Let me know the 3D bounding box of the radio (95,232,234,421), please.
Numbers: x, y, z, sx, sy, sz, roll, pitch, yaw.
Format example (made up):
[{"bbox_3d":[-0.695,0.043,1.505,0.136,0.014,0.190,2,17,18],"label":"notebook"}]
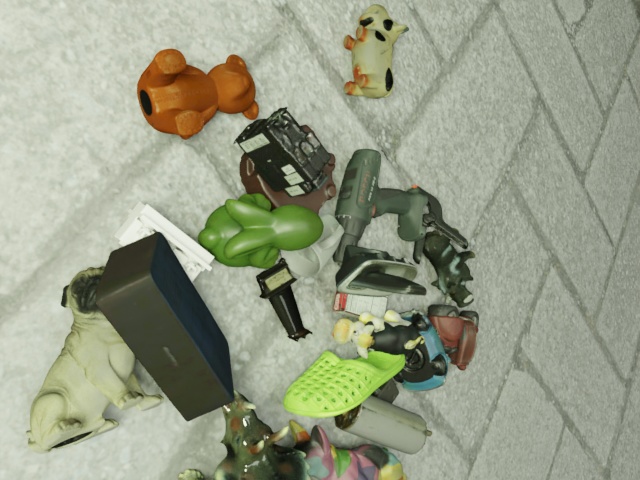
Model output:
[{"bbox_3d":[-0.191,0.110,0.697,0.073,0.131,0.229,-22,122,-1],"label":"radio"}]

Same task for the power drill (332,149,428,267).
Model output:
[{"bbox_3d":[0.114,-0.049,1.050,0.207,0.086,0.232,12,80,-32],"label":"power drill"}]

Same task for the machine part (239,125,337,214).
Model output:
[{"bbox_3d":[-0.050,-0.115,0.923,0.179,0.056,0.179,5,82,-39],"label":"machine part"}]

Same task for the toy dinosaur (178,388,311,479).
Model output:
[{"bbox_3d":[-0.129,0.413,0.712,0.131,0.192,0.405,28,67,-34],"label":"toy dinosaur"}]

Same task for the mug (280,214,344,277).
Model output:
[{"bbox_3d":[-0.002,-0.003,0.925,0.080,0.109,0.107,49,45,-9],"label":"mug"}]

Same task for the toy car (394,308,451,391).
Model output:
[{"bbox_3d":[0.197,0.215,1.083,0.103,0.109,0.161,-9,79,-64],"label":"toy car"}]

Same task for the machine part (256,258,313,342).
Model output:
[{"bbox_3d":[-0.058,0.106,0.907,0.084,0.039,0.138,-37,108,-46],"label":"machine part"}]

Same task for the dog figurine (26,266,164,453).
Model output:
[{"bbox_3d":[-0.304,0.145,0.671,0.172,0.121,0.190,-23,72,-17],"label":"dog figurine"}]

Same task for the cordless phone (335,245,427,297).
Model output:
[{"bbox_3d":[0.130,0.068,0.920,0.146,0.184,0.088,11,91,-37],"label":"cordless phone"}]

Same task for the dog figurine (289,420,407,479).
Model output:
[{"bbox_3d":[0.037,0.379,0.917,0.191,0.109,0.219,-39,108,-35],"label":"dog figurine"}]

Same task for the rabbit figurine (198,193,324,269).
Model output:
[{"bbox_3d":[-0.084,-0.022,0.789,0.159,0.170,0.121,6,79,-58],"label":"rabbit figurine"}]

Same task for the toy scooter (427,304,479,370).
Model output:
[{"bbox_3d":[0.293,0.214,1.174,0.183,0.075,0.135,18,75,-43],"label":"toy scooter"}]

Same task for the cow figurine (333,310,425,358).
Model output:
[{"bbox_3d":[0.106,0.175,0.963,0.167,0.098,0.068,3,105,-39],"label":"cow figurine"}]

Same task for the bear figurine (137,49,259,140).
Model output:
[{"bbox_3d":[-0.160,-0.218,0.794,0.196,0.132,0.120,-20,104,-34],"label":"bear figurine"}]

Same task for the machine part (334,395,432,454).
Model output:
[{"bbox_3d":[0.113,0.335,0.989,0.243,0.079,0.079,28,68,-27],"label":"machine part"}]

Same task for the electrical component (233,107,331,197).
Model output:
[{"bbox_3d":[-0.052,-0.126,0.815,0.134,0.115,0.058,49,63,-24],"label":"electrical component"}]

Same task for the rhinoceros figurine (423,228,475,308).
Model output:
[{"bbox_3d":[0.288,0.063,1.184,0.112,0.073,0.190,-48,115,-35],"label":"rhinoceros figurine"}]

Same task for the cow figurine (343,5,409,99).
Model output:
[{"bbox_3d":[0.114,-0.377,1.072,0.127,0.085,0.195,6,80,-34],"label":"cow figurine"}]

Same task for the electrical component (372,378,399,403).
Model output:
[{"bbox_3d":[0.128,0.302,1.056,0.063,0.021,0.094,-41,111,-36],"label":"electrical component"}]
